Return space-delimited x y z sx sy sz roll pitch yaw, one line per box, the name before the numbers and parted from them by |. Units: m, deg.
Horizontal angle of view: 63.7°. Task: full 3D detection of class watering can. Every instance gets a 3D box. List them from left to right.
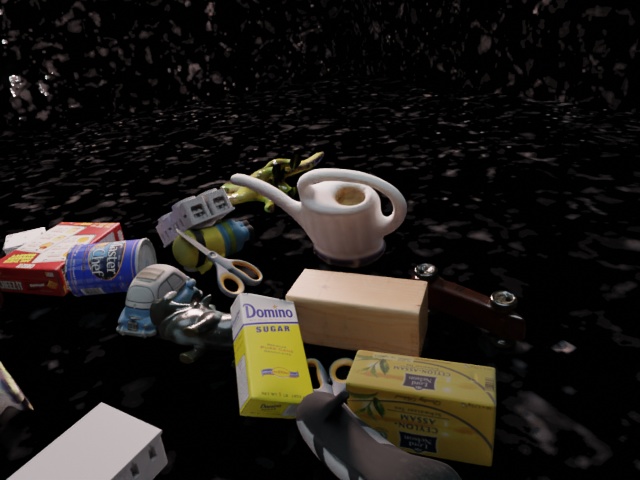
watering can | 0.003 -0.052 1.026 0.348 0.219 0.106 5 44 20

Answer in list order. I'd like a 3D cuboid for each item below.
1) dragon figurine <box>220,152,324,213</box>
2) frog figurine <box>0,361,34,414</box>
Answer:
dragon figurine | -0.174 -0.166 1.436 0.242 0.120 0.417 1 24 30
frog figurine | -0.471 0.227 0.654 0.162 0.122 0.136 -35 4 -33
